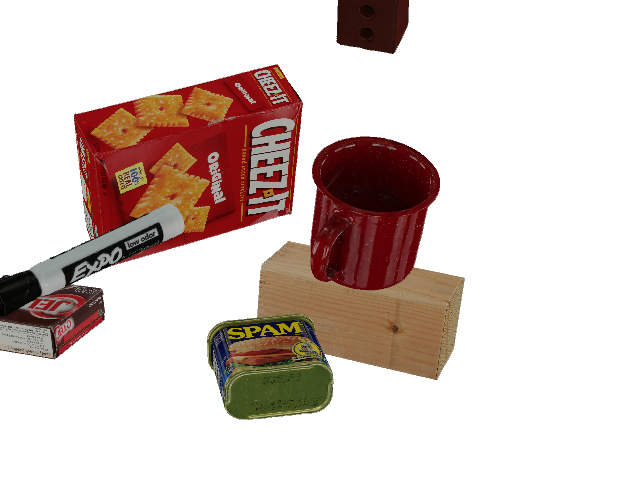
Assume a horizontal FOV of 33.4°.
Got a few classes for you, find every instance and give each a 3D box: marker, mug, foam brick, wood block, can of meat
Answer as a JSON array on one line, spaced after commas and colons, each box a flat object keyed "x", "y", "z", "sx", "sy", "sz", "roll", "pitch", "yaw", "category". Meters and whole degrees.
[{"x": -0.128, "y": 0.010, "z": 0.582, "sx": 0.120, "sy": 0.020, "sz": 0.020, "roll": -27, "pitch": 16, "yaw": -34, "category": "marker"}, {"x": 0.030, "y": -0.011, "z": 0.783, "sx": 0.093, "sy": 0.081, "sz": 0.117, "roll": 26, "pitch": 44, "yaw": 19, "category": "mug"}, {"x": 0.045, "y": -0.204, "z": 0.893, "sx": 0.053, "sy": 0.078, "sz": 0.051, "roll": 12, "pitch": 47, "yaw": 12, "category": "foam brick"}, {"x": 0.042, "y": 0.074, "z": 1.169, "sx": 0.206, "sy": 0.091, "sz": 0.090, "roll": 12, "pitch": 22, "yaw": 16, "category": "wood block"}, {"x": -0.045, "y": 0.113, "z": 0.955, "sx": 0.102, "sy": 0.057, "sz": 0.084, "roll": -5, "pitch": 27, "yaw": -13, "category": "can of meat"}]

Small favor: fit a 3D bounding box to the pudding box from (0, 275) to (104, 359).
[{"x": -0.272, "y": 0.070, "z": 0.995, "sx": 0.114, "sy": 0.039, "sz": 0.090, "roll": 5, "pitch": 20, "yaw": 18, "category": "pudding box"}]

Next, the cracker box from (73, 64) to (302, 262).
[{"x": -0.130, "y": -0.072, "z": 1.071, "sx": 0.213, "sy": 0.072, "sz": 0.164, "roll": -17, "pitch": -37, "yaw": -20, "category": "cracker box"}]
